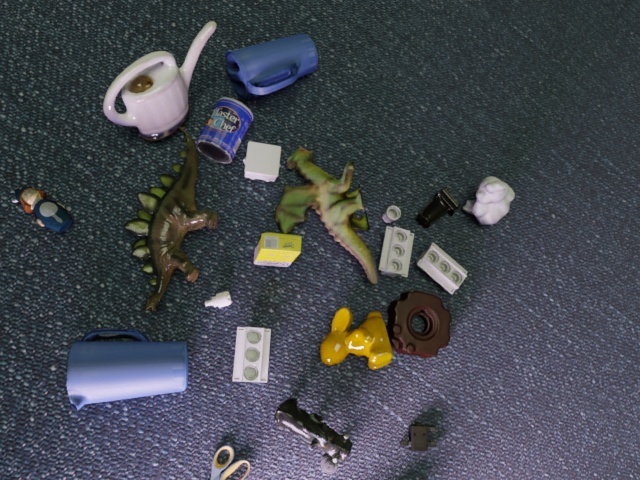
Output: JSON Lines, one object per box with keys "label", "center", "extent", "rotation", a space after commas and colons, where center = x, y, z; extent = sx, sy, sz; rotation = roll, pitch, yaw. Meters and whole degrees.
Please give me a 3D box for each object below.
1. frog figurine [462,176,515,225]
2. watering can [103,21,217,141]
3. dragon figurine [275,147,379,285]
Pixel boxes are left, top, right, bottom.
{"label": "frog figurine", "center": [0.485, -0.114, 1.431], "extent": [0.138, 0.157, 0.123], "rotation": [-20, 81, -17]}
{"label": "watering can", "center": [-0.375, -0.385, 1.287], "extent": [0.105, 0.219, 0.352], "rotation": [40, 68, 19]}
{"label": "dragon figurine", "center": [0.004, -0.068, 1.357], "extent": [0.243, 0.120, 0.416], "rotation": [-10, 74, 2]}
